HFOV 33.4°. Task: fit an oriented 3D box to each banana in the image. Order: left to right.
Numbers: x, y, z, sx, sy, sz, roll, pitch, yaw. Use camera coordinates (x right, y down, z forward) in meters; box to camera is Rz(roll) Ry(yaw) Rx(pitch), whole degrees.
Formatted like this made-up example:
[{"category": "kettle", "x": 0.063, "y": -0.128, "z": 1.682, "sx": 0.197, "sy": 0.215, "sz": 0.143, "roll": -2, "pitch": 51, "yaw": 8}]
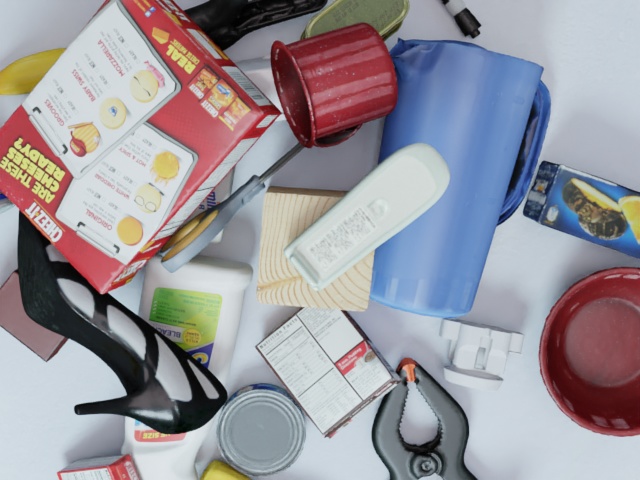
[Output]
[{"category": "banana", "x": -0.206, "y": -0.145, "z": 0.997, "sx": 0.197, "sy": 0.037, "sz": 0.069, "roll": 16, "pitch": 95, "yaw": -3}]

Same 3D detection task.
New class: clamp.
[{"category": "clamp", "x": -0.089, "y": -0.200, "z": 0.952, "sx": 0.172, "sy": 0.120, "sz": 0.039, "roll": -21, "pitch": 73, "yaw": 22}, {"category": "clamp", "x": 0.094, "y": 0.221, "z": 1.034, "sx": 0.164, "sy": 0.036, "sz": 0.210, "roll": -17, "pitch": 97, "yaw": 1}]

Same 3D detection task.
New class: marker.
[{"category": "marker", "x": 0.113, "y": -0.241, "z": 1.005, "sx": 0.020, "sy": 0.020, "sz": 0.121, "roll": -36, "pitch": 95, "yaw": 2}]

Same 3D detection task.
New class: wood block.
[{"category": "wood block", "x": -0.006, "y": 0.002, "z": 0.929, "sx": 0.091, "sy": 0.206, "sz": 0.090, "roll": 5, "pitch": 94, "yaw": -3}]

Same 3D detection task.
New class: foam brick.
[{"category": "foam brick", "x": -0.268, "y": 0.068, "z": 1.006, "sx": 0.078, "sy": 0.053, "sz": 0.051, "roll": 39, "pitch": 93, "yaw": -4}]

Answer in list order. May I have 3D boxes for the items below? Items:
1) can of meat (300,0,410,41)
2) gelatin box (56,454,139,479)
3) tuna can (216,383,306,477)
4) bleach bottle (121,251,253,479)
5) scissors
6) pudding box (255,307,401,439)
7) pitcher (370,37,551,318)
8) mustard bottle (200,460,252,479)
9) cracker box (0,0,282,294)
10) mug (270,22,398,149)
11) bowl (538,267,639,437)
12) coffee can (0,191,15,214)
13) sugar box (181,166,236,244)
[{"category": "can of meat", "x": 0.031, "y": -0.197, "z": 0.975, "sx": 0.102, "sy": 0.084, "sz": 0.057, "roll": -39, "pitch": 95, "yaw": 2}, {"category": "gelatin box", "x": -0.202, "y": 0.244, "z": 1.010, "sx": 0.089, "sy": 0.030, "sz": 0.073, "roll": -17, "pitch": 97, "yaw": 40}, {"category": "tuna can", "x": -0.056, "y": 0.182, "z": 1.029, "sx": 0.086, "sy": 0.034, "sz": 0.086, "roll": 0, "pitch": 95, "yaw": -1}, {"category": "bleach bottle", "x": -0.130, "y": 0.141, "z": 1.010, "sx": 0.102, "sy": 0.068, "sz": 0.251, "roll": 9, "pitch": 96, "yaw": 5}, {"category": "scissors", "x": -0.073, "y": -0.041, "z": 0.961, "sx": 0.201, "sy": 0.096, "sz": 0.016, "roll": -46, "pitch": 106, "yaw": -23}, {"category": "pudding box", "x": 0.007, "y": 0.116, "z": 1.008, "sx": 0.090, "sy": 0.039, "sz": 0.113, "roll": -39, "pitch": 72, "yaw": 3}, {"category": "pitcher", "x": 0.120, "y": -0.056, "z": 0.975, "sx": 0.149, "sy": 0.145, "sz": 0.243, "roll": 13, "pitch": 98, "yaw": 10}, {"category": "mustard bottle", "x": -0.041, "y": 0.296, "z": 1.027, "sx": 0.191, "sy": 0.058, "sz": 0.096, "roll": 28, "pitch": 94, "yaw": -4}, {"category": "cracker box", "x": -0.162, "y": -0.088, "z": 0.906, "sx": 0.164, "sy": 0.072, "sz": 0.214, "roll": 45, "pitch": 106, "yaw": 6}, {"category": "mug", "x": 0.013, "y": -0.125, "z": 0.901, "sx": 0.081, "sy": 0.093, "sz": 0.117, "roll": -20, "pitch": 140, "yaw": -13}, {"category": "bowl", "x": 0.283, "y": 0.103, "z": 1.019, "sx": 0.162, "sy": 0.055, "sz": 0.162, "roll": 0, "pitch": 95, "yaw": -1}, {"category": "coffee can", "x": -0.354, "y": -0.073, "z": 0.967, "sx": 0.103, "sy": 0.103, "sz": 0.140, "roll": -26, "pitch": 95, "yaw": 1}, {"category": "sugar box", "x": -0.170, "y": -0.059, "z": 0.995, "sx": 0.176, "sy": 0.048, "sz": 0.093, "roll": 10, "pitch": 108, "yaw": -5}]
